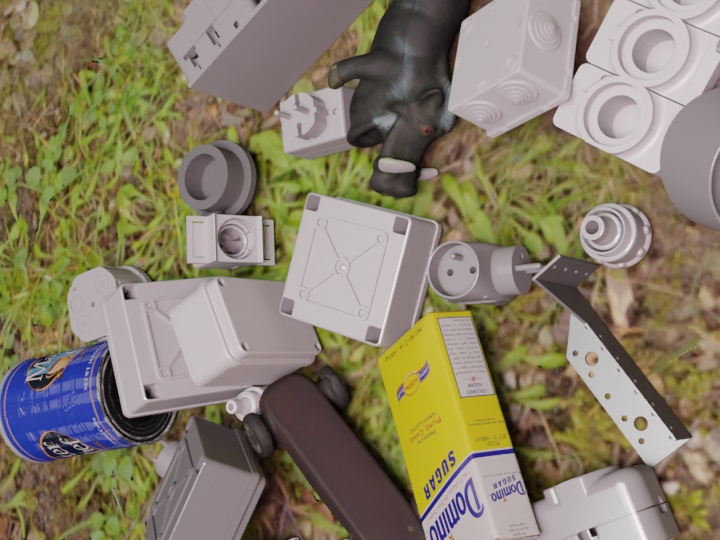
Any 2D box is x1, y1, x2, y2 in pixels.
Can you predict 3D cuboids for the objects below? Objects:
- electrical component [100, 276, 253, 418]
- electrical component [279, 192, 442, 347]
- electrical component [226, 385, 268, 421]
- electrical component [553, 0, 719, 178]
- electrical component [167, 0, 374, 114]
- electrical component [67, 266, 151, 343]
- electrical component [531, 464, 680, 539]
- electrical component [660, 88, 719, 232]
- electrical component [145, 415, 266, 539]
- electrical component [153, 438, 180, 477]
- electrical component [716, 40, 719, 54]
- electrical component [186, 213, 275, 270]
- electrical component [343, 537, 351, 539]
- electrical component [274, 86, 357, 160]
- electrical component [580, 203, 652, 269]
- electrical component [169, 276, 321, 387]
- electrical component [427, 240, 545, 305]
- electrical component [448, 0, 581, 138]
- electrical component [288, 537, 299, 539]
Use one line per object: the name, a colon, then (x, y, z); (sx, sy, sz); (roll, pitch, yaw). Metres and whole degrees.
electrical component: (-0.162, 0.066, 0.950); (0.056, 0.109, 0.108); (-35, 66, 51)
electrical component: (0.000, 0.000, 0.886); (0.109, 0.056, 0.108); (16, 94, 33)
electrical component: (-0.092, 0.118, 0.932); (0.035, 0.061, 0.035); (-4, 83, 33)
electrical component: (0.214, -0.149, 0.757); (0.089, 0.062, 0.150); (33, 103, 31)
electrical component: (-0.066, -0.229, 0.923); (0.186, 0.105, 0.060); (-43, 65, 23)
electrical component: (-0.241, 0.035, 1.044); (0.080, 0.051, 0.080); (-4, 83, 33)
electrical component: (0.168, 0.175, 0.761); (0.095, 0.054, 0.059); (-29, 70, 28)
electrical component: (0.257, -0.069, 0.707); (0.099, 0.099, 0.064); (-63, 19, 12)
electrical component: (-0.131, 0.191, 0.887); (0.108, 0.056, 0.109); (-66, 18, 5)
electrical component: (-0.159, 0.181, 0.981); (0.079, 0.043, 0.077); (24, 99, 33)
electrical component: (0.279, -0.151, 0.694); (0.062, 0.096, 0.061); (33, 103, 31)
electrical component: (-0.120, -0.023, 0.958); (0.064, 0.081, 0.042); (-18, 72, 60)
electrical component: (-0.019, 0.253, 0.862); (0.047, 0.077, 0.065); (-27, 71, 29)
electrical component: (-0.041, -0.128, 0.914); (0.066, 0.077, 0.047); (-11, 79, 32)
electrical component: (0.177, -0.027, 0.769); (0.048, 0.062, 0.048); (-4, 83, 33)
electrical component: (-0.095, 0.052, 0.910); (0.057, 0.113, 0.078); (-34, 68, 29)
electrical component: (0.103, 0.001, 0.806); (0.079, 0.077, 0.043); (-6, 81, 32)
electrical component: (0.113, -0.158, 0.800); (0.100, 0.048, 0.099); (-23, 51, 54)
electrical component: (-0.096, 0.273, 0.919); (0.096, 0.062, 0.061); (-26, 72, 29)
